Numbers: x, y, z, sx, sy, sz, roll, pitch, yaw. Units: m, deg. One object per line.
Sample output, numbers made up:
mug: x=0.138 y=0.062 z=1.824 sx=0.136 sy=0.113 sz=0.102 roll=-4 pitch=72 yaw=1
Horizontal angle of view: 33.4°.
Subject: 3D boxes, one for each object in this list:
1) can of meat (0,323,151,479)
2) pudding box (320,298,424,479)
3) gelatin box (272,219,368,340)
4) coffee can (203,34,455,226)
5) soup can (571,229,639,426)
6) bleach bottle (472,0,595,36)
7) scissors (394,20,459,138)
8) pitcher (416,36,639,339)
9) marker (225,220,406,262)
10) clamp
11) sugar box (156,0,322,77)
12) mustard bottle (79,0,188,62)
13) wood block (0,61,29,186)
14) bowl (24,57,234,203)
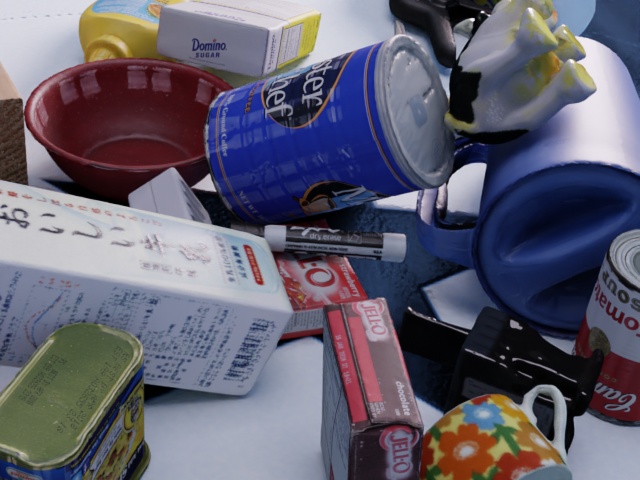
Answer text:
can of meat: x=-0.128 y=0.103 z=0.542 sx=0.057 sy=0.084 sz=0.102 roll=16 pitch=38 yaw=11
pudding box: x=0.024 y=0.100 z=0.545 sx=0.039 sy=0.113 sz=0.090 roll=-3 pitch=38 yaw=-7
gelatin box: x=-0.018 y=0.024 z=0.706 sx=0.073 sy=0.030 sz=0.089 roll=-7 pitch=40 yaw=-17
coffee can: x=0.007 y=-0.071 z=0.726 sx=0.141 sy=0.103 sz=0.102 roll=-12 pitch=28 yaw=30
soup can: x=0.193 y=0.053 z=0.642 sx=0.068 sy=0.102 sz=0.068 roll=5 pitch=38 yaw=-4
bleach bottle: x=0.154 y=-0.280 z=1.088 sx=0.251 sy=0.102 sz=0.068 roll=28 pitch=66 yaw=36
scissors: x=0.096 y=-0.139 z=0.944 sx=0.096 sy=0.016 sz=0.201 roll=14 pitch=40 yaw=5
pitcher: x=0.168 y=-0.053 z=0.763 sx=0.149 sy=0.145 sz=0.242 roll=37 pitch=31 yaw=-14
marker: x=-0.005 y=0.001 z=0.697 sx=0.121 sy=0.020 sz=0.020 roll=4 pitch=37 yaw=-5
clamp: x=0.116 y=-0.217 z=1.035 sx=0.120 sy=0.039 sz=0.172 roll=-22 pitch=43 yaw=-38
sugar box: x=-0.065 y=-0.178 z=0.911 sx=0.093 sy=0.048 sz=0.176 roll=14 pitch=22 yaw=10
mustard bottle: x=-0.157 y=-0.190 z=0.940 sx=0.096 sy=0.058 sz=0.191 roll=13 pitch=38 yaw=9
wood block: x=-0.290 y=-0.110 z=0.790 sx=0.090 sy=0.091 sz=0.206 roll=-14 pitch=43 yaw=-25
bowl: x=-0.136 y=-0.076 z=0.797 sx=0.162 sy=0.055 sz=0.162 roll=4 pitch=37 yaw=-3
